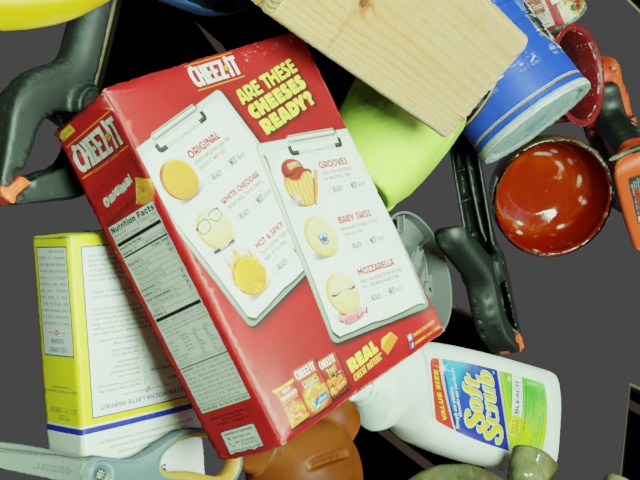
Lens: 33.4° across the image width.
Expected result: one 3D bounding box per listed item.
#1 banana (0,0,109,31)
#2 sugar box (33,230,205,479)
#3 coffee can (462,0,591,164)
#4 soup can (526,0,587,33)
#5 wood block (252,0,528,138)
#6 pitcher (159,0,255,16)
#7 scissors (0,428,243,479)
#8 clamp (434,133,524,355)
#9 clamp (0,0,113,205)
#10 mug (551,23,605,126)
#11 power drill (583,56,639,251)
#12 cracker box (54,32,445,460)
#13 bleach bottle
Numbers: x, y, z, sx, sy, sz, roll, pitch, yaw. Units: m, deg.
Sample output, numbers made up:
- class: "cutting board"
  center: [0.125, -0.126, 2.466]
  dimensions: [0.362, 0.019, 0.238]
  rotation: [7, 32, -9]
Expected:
- class: "banana"
  center: [-0.201, -0.146, 0.564]
  dimensions: [0.197, 0.070, 0.037]
  rotation: [16, 37, -44]
- class: "sugar box"
  center: [-0.121, 0.082, 0.650]
  dimensions: [0.093, 0.048, 0.176]
  rotation: [-5, 95, -47]
- class: "coffee can"
  center: [0.132, -0.147, 0.853]
  dimensions: [0.102, 0.103, 0.140]
  rotation: [-24, 76, -45]
- class: "soup can"
  center: [0.200, -0.250, 1.000]
  dimensions: [0.068, 0.069, 0.102]
  rotation: [-51, 122, -36]
- class: "wood block"
  center: [0.035, -0.154, 0.675]
  dimensions: [0.091, 0.090, 0.205]
  rotation: [-50, 144, 12]
- class: "pitcher"
  center: [-0.052, -0.229, 0.689]
  dimensions: [0.242, 0.149, 0.145]
  rotation: [22, 32, -47]
- class: "scissors"
  center: [-0.122, 0.151, 0.603]
  dimensions: [0.201, 0.016, 0.096]
  rotation: [3, 88, -47]
- class: "clamp"
  center: [0.140, 0.013, 0.924]
  dimensions: [0.164, 0.036, 0.210]
  rotation: [-79, 152, -45]
- class: "clamp"
  center: [-0.137, -0.075, 0.648]
  dimensions: [0.120, 0.039, 0.171]
  rotation: [45, 60, -30]
- class: "mug"
  center: [0.213, -0.151, 0.997]
  dimensions: [0.117, 0.082, 0.093]
  rotation: [-26, 107, -45]
- class: "power drill"
  center: [0.305, -0.069, 1.054]
  dimensions: [0.187, 0.057, 0.184]
  rotation: [-94, 162, -58]
- class: "cracker box"
  center: [-0.036, -0.001, 0.638]
  dimensions: [0.163, 0.072, 0.214]
  rotation: [-28, 91, -45]
- class: "bleach bottle"
  center: [0.103, 0.138, 0.878]
  dimensions: [0.250, 0.068, 0.102]
  rotation: [16, 76, -43]
